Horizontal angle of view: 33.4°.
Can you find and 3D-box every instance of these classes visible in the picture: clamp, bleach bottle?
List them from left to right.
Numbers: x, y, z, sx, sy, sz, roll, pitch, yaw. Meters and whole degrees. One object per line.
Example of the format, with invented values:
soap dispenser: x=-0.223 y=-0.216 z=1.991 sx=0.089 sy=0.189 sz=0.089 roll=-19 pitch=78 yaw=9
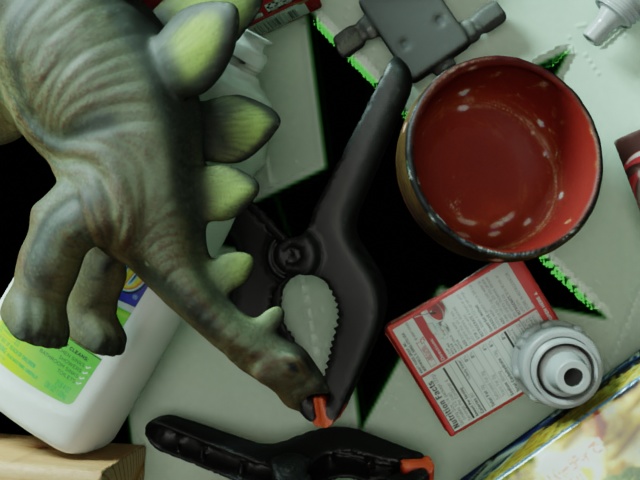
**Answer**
bleach bottle: x=-0.105 y=-0.010 z=0.600 sx=0.103 sy=0.068 sz=0.251 roll=32 pitch=100 yaw=16
clamp: x=-0.024 y=0.136 z=0.608 sx=0.171 sy=0.120 sz=0.039 roll=-7 pitch=133 yaw=-12
clamp: x=-0.004 y=0.001 z=0.620 sx=0.165 sy=0.036 sz=0.210 roll=-17 pitch=88 yaw=15

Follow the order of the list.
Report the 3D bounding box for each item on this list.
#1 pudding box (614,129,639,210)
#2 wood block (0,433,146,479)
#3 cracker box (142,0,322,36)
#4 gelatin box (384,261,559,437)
pudding box: x=0.219 y=-0.031 z=0.564 sx=0.039 sy=0.114 sz=0.090 roll=-19 pitch=87 yaw=-34
wood block: x=-0.215 y=0.161 z=0.618 sx=0.206 sy=0.090 sz=0.090 roll=3 pitch=89 yaw=7
cracker box: x=-0.116 y=-0.203 z=0.621 sx=0.164 sy=0.072 sz=0.214 roll=-23 pitch=87 yaw=7
gelatin box: x=0.093 y=0.059 z=0.615 sx=0.089 sy=0.030 sz=0.073 roll=-32 pitch=87 yaw=4
